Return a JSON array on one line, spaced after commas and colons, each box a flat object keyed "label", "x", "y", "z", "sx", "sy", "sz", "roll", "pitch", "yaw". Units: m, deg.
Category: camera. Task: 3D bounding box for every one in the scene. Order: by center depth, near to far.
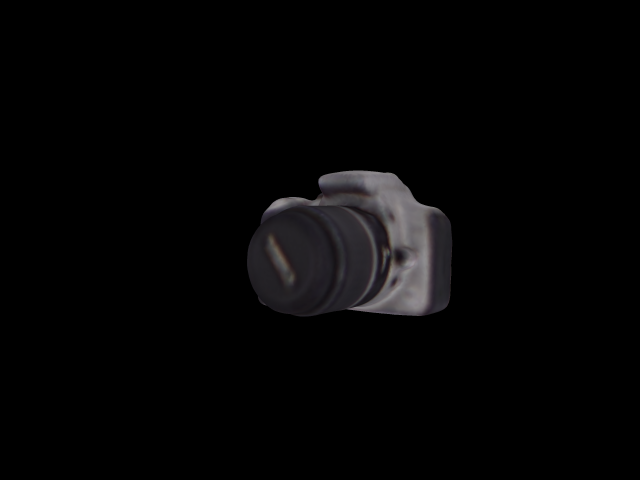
[{"label": "camera", "x": 0.004, "y": 0.001, "z": 0.400, "sx": 0.142, "sy": 0.101, "sz": 0.137, "roll": 2, "pitch": 3, "yaw": 36}]
